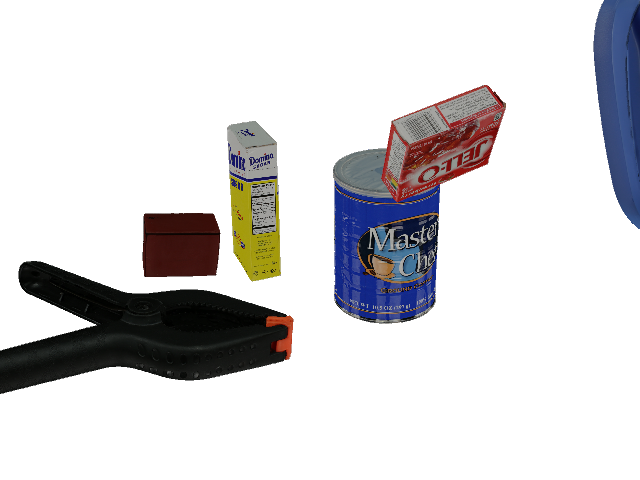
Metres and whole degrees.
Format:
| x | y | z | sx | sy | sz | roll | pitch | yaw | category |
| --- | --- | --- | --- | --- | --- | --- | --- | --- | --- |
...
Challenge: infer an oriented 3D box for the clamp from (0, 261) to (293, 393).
| x | y | z | sx | sy | sz | roll | pitch | yaw | category |
| --- | --- | --- | --- | --- | --- | --- | --- | --- | --- |
| -0.125 | 0.056 | 0.726 | 0.210 | 0.036 | 0.164 | 0 | 24 | -9 | clamp |

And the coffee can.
| x | y | z | sx | sy | sz | roll | pitch | yaw | category |
| --- | --- | --- | --- | --- | --- | --- | --- | --- | --- |
| 0.064 | -0.006 | 1.035 | 0.103 | 0.140 | 0.103 | -1 | 27 | 0 | coffee can |

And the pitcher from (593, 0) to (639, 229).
| x | y | z | sx | sy | sz | roll | pitch | yaw | category |
| --- | --- | --- | --- | --- | --- | --- | --- | --- | --- |
| 0.231 | -0.055 | 0.594 | 0.149 | 0.243 | 0.145 | -6 | 22 | 13 | pitcher |

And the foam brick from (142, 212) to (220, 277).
| x | y | z | sx | sy | sz | roll | pitch | yaw | category |
| --- | --- | --- | --- | --- | --- | --- | --- | --- | --- |
| -0.148 | 0.004 | 1.127 | 0.078 | 0.051 | 0.053 | -1 | 24 | -11 | foam brick |

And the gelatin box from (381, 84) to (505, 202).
| x | y | z | sx | sy | sz | roll | pitch | yaw | category |
| --- | --- | --- | --- | --- | --- | --- | --- | --- | --- |
| 0.094 | -0.074 | 0.824 | 0.089 | 0.030 | 0.073 | -22 | -28 | -18 | gelatin box |

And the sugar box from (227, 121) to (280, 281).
| x | y | z | sx | sy | sz | roll | pitch | yaw | category |
| --- | --- | --- | --- | --- | --- | --- | --- | --- | --- |
| -0.082 | -0.049 | 1.312 | 0.048 | 0.176 | 0.093 | -11 | 26 | -16 | sugar box |
